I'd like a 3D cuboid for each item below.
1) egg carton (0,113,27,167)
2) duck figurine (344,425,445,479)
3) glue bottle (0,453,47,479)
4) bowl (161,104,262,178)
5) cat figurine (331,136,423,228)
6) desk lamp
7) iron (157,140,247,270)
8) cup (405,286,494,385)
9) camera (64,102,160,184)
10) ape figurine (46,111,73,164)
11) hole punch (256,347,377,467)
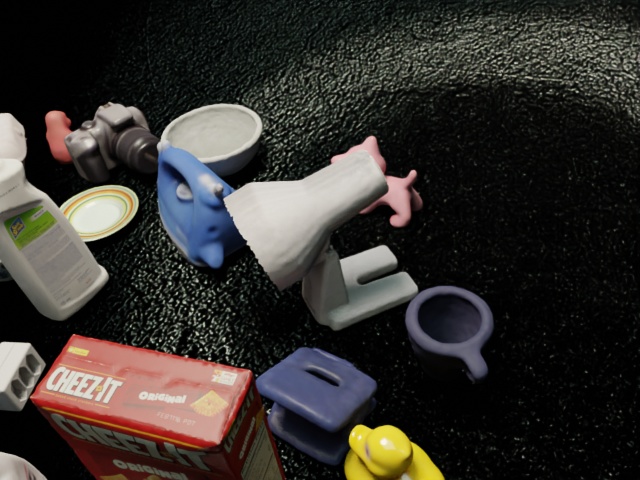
[{"bbox_3d":[-0.582,-0.165,1.024,0.107,0.069,0.150,-22,46,-15],"label":"egg carton"},{"bbox_3d":[0.071,0.213,0.544,0.104,0.086,0.078,21,51,26],"label":"duck figurine"},{"bbox_3d":[-0.285,0.222,0.517,0.037,0.173,0.078,-31,49,-22],"label":"glue bottle"},{"bbox_3d":[-0.173,-0.154,0.958,0.167,0.075,0.167,-4,44,4],"label":"bowl"},{"bbox_3d":[0.084,-0.092,0.832,0.127,0.118,0.067,19,50,24],"label":"cat figurine"},{"bbox_3d":[0.006,0.002,0.676,0.203,0.214,0.117,-21,46,-13],"label":"desk lamp"},{"bbox_3d":[-0.186,-0.075,0.831,0.119,0.142,0.257,-32,49,-23],"label":"iron"},{"bbox_3d":[0.145,0.121,0.622,0.092,0.095,0.117,-17,45,-10],"label":"cup"},{"bbox_3d":[-0.337,-0.162,0.968,0.143,0.101,0.136,-37,52,-27],"label":"camera"},{"bbox_3d":[-0.453,-0.187,1.015,0.077,0.092,0.076,12,47,18],"label":"ape figurine"},{"bbox_3d":[-0.003,0.160,0.604,0.108,0.091,0.101,21,51,26],"label":"hole punch"}]
